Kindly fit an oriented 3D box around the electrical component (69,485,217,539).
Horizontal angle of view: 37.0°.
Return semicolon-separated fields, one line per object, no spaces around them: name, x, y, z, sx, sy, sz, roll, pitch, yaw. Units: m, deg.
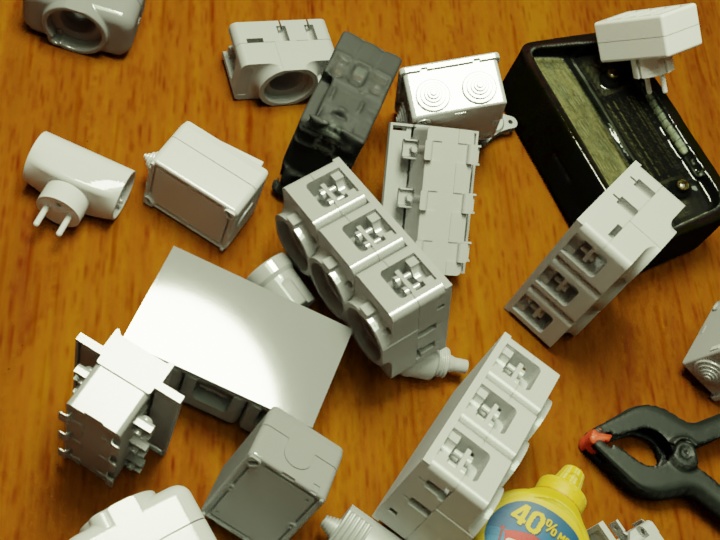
electrical component;-0.151;0.189;0.729;0.095;0.053;0.059;-24;72;-27

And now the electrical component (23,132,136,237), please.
electrical component;-0.229;-0.061;0.848;0.077;0.043;0.079;24;58;-4

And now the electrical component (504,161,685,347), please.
electrical component;0.194;-0.007;0.890;0.062;0.150;0.089;43;58;9

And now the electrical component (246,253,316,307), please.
electrical component;-0.063;0.016;0.862;0.040;0.040;0.046;-34;83;-30

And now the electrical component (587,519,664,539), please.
electrical component;0.208;0.229;0.830;0.064;0.042;0.081;-24;73;-29

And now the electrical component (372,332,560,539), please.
electrical component;0.084;0.131;0.798;0.062;0.089;0.150;37;45;4

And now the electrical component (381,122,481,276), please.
electrical component;0.060;-0.058;0.893;0.079;0.063;0.121;4;96;-17

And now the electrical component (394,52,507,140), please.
electrical component;0.080;-0.146;0.954;0.100;0.099;0.048;-10;76;-4

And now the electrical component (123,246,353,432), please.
electrical component;-0.095;0.061;0.812;0.150;0.061;0.089;25;58;-3

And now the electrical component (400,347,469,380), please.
electrical component;0.058;0.073;0.871;0.061;0.035;0.035;13;59;-14

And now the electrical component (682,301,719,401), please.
electrical component;0.338;0.059;0.932;0.048;0.100;0.099;44;58;-7

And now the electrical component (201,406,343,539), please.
electrical component;-0.064;0.151;0.761;0.062;0.096;0.061;34;36;-7

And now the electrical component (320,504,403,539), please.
electrical component;0.006;0.204;0.777;0.081;0.043;0.043;35;58;3

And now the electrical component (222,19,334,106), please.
electrical component;-0.071;-0.185;0.962;0.089;0.050;0.055;-8;64;-21

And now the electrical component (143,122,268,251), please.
electrical component;-0.130;-0.074;0.875;0.096;0.061;0.061;32;57;1

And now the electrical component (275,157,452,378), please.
electrical component;0.000;0.000;0.838;0.062;0.089;0.150;-29;60;-18

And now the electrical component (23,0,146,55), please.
electrical component;-0.239;-0.227;0.929;0.095;0.053;0.059;15;59;-9

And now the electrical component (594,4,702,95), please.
electrical component;0.267;-0.198;0.986;0.047;0.083;0.075;-24;108;-29

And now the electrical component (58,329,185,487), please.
electrical component;-0.168;0.098;0.734;0.079;0.121;0.063;32;60;1
